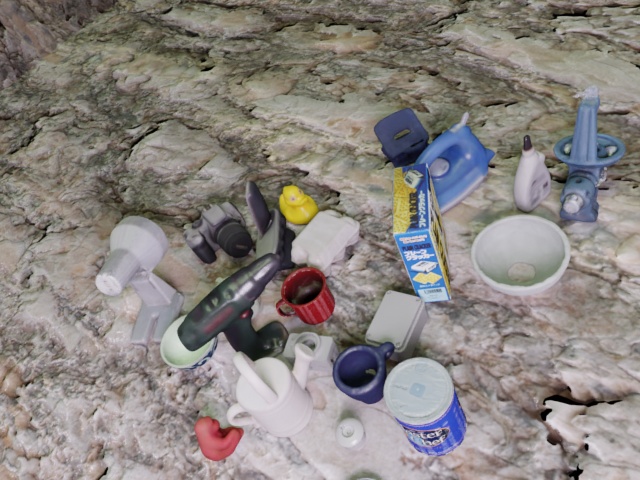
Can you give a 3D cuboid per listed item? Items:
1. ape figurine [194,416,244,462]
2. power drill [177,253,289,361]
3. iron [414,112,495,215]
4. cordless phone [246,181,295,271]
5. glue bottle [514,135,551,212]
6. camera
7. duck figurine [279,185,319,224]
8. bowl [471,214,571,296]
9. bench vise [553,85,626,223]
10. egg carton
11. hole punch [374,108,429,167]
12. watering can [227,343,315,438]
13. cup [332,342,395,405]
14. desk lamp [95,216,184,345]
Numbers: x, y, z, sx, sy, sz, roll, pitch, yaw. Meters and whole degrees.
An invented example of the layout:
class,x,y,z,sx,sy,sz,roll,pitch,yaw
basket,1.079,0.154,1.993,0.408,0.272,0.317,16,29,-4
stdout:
class,x,y,z,sx,sy,sz,roll,pitch,yaw
ape figurine,-0.186,0.340,1.003,0.077,0.092,0.076,26,66,38
power drill,-0.138,0.144,1.066,0.230,0.209,0.075,-34,46,-6
iron,0.239,-0.143,1.186,0.258,0.142,0.118,-42,48,-13
cordless phone,-0.125,-0.024,1.219,0.094,0.185,0.147,-17,47,11
glue bottle,0.398,-0.133,1.083,0.078,0.174,0.037,-40,47,-11
camera,-0.228,-0.012,1.314,0.143,0.101,0.136,-40,47,-11
duck figurine,-0.058,-0.091,1.315,0.104,0.086,0.077,26,66,38
bowl,0.359,0.039,1.023,0.167,0.075,0.167,-12,48,15
bench vise,0.486,-0.150,1.025,0.121,0.220,0.207,-5,50,21
egg carton,0.011,0.004,1.214,0.107,0.070,0.150,24,65,37
hole punch,0.193,-0.236,1.321,0.108,0.091,0.101,-29,46,-1
watering can,-0.085,0.244,0.967,0.100,0.195,0.173,19,62,35
cup,0.086,0.229,0.972,0.118,0.095,0.091,-38,47,-10
desk lamp,-0.382,0.085,1.224,0.117,0.214,0.203,-9,49,18
